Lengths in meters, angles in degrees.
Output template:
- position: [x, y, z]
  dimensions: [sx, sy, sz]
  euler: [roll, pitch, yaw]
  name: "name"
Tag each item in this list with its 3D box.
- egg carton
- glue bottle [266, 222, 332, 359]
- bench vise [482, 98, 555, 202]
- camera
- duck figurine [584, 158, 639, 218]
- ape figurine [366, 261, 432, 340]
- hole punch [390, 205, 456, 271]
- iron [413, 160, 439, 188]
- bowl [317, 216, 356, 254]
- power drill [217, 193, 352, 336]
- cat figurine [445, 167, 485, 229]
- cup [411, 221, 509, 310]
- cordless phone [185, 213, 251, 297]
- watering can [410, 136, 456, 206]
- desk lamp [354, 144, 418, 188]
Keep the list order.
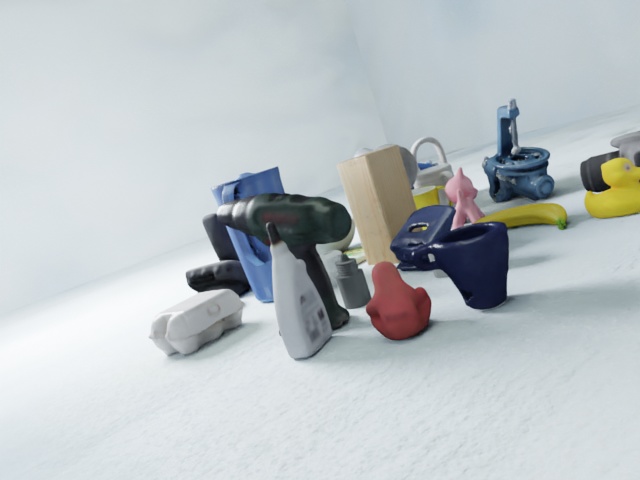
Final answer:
- position: [-0.202, 0.134, 0.951]
  dimensions: [0.107, 0.069, 0.151]
  euler: [-11, 11, 41]
  name: "egg carton"
- position: [-0.035, 0.059, 0.729]
  dimensions: [0.037, 0.173, 0.078]
  euler: [-13, 10, 30]
  name: "glue bottle"
- position: [0.405, -0.191, 1.258]
  dimensions: [0.122, 0.220, 0.206]
  euler: [-23, 10, -30]
  name: "bench vise"
- position: [0.553, -0.143, 1.044]
  dimensions: [0.136, 0.101, 0.143]
  euler: [-11, 11, 38]
  name: "camera"
- position: [0.467, -0.085, 0.901]
  dimensions: [0.104, 0.086, 0.078]
  euler: [-12, 10, 34]
  name: "duck figurine"
- position: [0.089, 0.068, 0.686]
  dimensions: [0.077, 0.092, 0.076]
  euler: [-15, 9, 20]
  name: "ape figurine"
- position: [0.178, -0.004, 0.968]
  dimensions: [0.101, 0.091, 0.108]
  euler: [-24, 10, -34]
  name: "hole punch"
- position: [0.265, -0.143, 1.512]
  dimensions: [0.259, 0.141, 0.118]
  euler: [-24, 10, -33]
  name: "iron"
- position: [0.012, 0.005, 1.318]
  dimensions: [0.167, 0.075, 0.167]
  euler: [-18, 8, 3]
  name: "bowl"
- position: [-0.042, 0.029, 0.817]
  dimensions: [0.228, 0.208, 0.076]
  euler: [-11, 11, 41]
  name: "power drill"
- position: [0.294, -0.090, 1.187]
  dimensions: [0.067, 0.118, 0.128]
  euler: [-15, 9, 18]
  name: "cat figurine"
- position: [0.176, 0.038, 0.690]
  dimensions: [0.117, 0.095, 0.092]
  euler: [-15, 9, 17]
  name: "cup"
- position: [-0.230, 0.038, 1.233]
  dimensions: [0.147, 0.185, 0.094]
  euler: [-14, 9, 24]
  name: "cordless phone"
- position: [0.265, -0.150, 1.373]
  dimensions: [0.101, 0.194, 0.172]
  euler: [-25, 11, -38]
  name: "watering can"
- position: [0.150, -0.118, 1.343]
  dimensions: [0.118, 0.213, 0.203]
  euler: [-20, 9, -15]
  name: "desk lamp"
